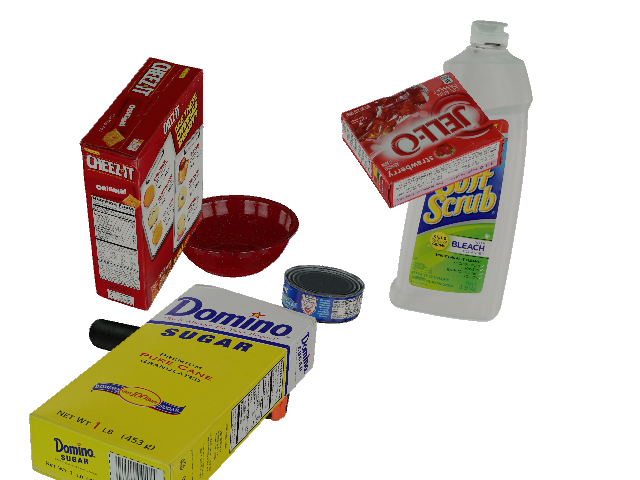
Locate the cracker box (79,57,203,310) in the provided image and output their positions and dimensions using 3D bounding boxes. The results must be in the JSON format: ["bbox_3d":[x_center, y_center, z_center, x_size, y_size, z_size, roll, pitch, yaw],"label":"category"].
[{"bbox_3d":[-0.185,-0.059,1.133,0.072,0.214,0.164,15,44,10],"label":"cracker box"}]

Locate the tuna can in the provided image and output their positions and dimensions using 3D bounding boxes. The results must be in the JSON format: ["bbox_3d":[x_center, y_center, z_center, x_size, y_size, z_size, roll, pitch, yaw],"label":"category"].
[{"bbox_3d":[0.002,0.057,1.130,0.086,0.034,0.086,8,18,-3],"label":"tuna can"}]

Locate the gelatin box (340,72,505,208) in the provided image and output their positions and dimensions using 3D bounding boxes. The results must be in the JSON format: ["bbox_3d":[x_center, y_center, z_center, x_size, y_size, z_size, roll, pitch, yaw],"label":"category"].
[{"bbox_3d":[0.069,-0.070,0.724,0.089,0.073,0.030,-22,-36,-12],"label":"gelatin box"}]

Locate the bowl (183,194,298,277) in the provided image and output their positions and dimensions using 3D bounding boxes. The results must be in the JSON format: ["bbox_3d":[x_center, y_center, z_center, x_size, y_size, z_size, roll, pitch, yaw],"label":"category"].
[{"bbox_3d":[-0.108,0.001,1.321,0.162,0.055,0.162,1,27,-1],"label":"bowl"}]

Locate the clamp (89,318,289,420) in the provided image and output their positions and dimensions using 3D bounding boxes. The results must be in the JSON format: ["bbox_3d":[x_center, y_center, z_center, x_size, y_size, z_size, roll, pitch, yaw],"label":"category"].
[{"bbox_3d":[-0.080,0.097,0.921,0.164,0.036,0.210,-10,22,-39],"label":"clamp"}]

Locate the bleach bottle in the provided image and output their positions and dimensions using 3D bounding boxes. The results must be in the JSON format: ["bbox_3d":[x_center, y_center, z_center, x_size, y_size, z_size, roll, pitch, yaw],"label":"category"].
[{"bbox_3d":[0.122,-0.061,0.913,0.103,0.251,0.068,9,18,14],"label":"bleach bottle"}]

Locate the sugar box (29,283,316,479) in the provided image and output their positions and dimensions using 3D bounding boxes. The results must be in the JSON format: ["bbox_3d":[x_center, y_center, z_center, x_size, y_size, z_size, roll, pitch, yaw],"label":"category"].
[{"bbox_3d":[-0.080,0.087,0.635,0.093,0.048,0.176,15,31,20],"label":"sugar box"}]
